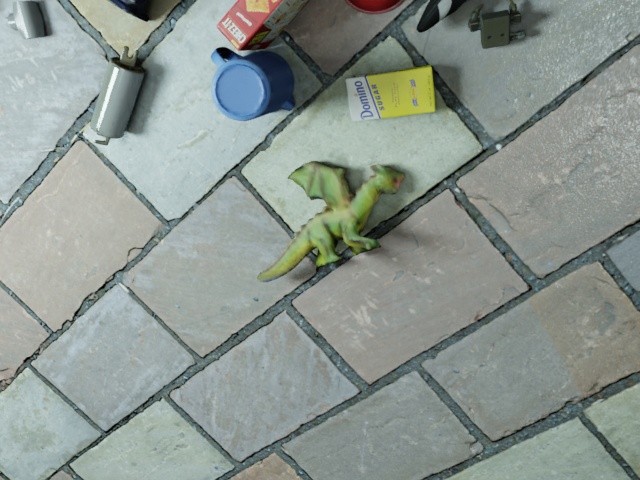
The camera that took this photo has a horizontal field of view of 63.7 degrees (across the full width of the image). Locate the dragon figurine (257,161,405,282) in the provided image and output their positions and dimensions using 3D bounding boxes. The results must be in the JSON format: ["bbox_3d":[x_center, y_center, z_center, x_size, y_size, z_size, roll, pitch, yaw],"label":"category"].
[{"bbox_3d":[0.004,-0.059,1.179,0.408,0.122,0.243,-17,90,15],"label":"dragon figurine"}]
